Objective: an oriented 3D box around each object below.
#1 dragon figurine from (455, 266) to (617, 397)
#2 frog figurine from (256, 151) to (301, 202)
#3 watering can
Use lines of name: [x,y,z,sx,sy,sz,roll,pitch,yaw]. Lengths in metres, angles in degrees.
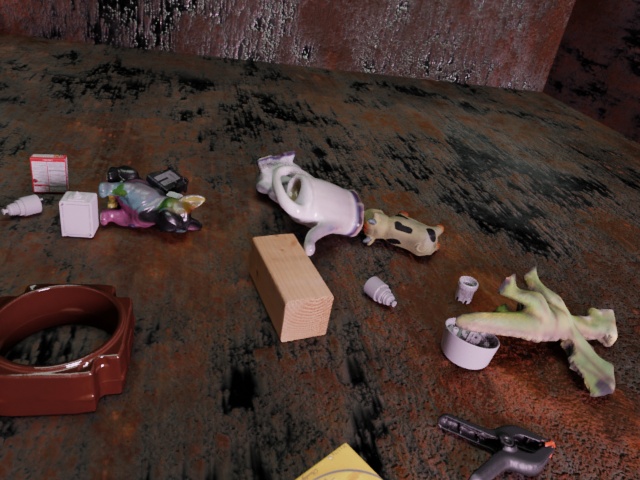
dragon figurine: [0.432,0.178,0.940,0.413,0.119,0.246,-14,47,-42]
frog figurine: [-0.096,-0.138,1.345,0.138,0.121,0.161,-7,69,-42]
watering can: [0.004,-0.059,1.175,0.223,0.102,0.355,15,32,-29]
